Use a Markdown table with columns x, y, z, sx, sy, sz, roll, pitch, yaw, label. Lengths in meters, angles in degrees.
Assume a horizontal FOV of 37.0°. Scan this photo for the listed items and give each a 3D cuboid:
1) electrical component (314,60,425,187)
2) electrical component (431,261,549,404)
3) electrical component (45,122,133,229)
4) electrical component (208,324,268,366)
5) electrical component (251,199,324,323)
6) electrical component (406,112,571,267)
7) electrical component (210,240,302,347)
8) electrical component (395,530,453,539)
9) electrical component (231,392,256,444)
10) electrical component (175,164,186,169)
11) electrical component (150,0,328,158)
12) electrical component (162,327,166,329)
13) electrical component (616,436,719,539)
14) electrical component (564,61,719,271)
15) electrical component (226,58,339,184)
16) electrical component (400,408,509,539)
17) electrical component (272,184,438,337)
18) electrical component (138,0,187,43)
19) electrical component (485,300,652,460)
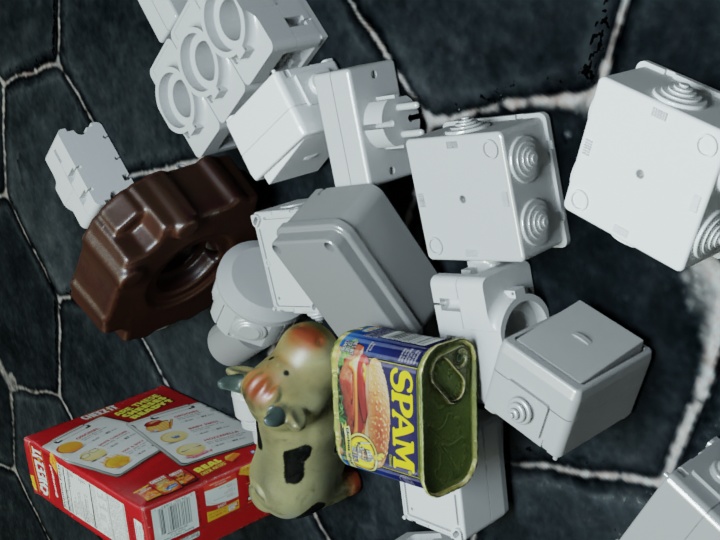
| x | y | z | sx | sy | sz | roll | pitch | yaw | label |
| --- | --- | --- | --- | --- | --- | --- | --- | --- | --- |
| 0.016 | -0.103 | 0.753 | 0.076 | 0.047 | 0.083 | 2 | 107 | 47 | electrical component |
| 0.091 | 0.042 | 0.726 | 0.056 | 0.050 | 0.089 | 2 | 108 | 48 | electrical component |
| -0.271 | -0.093 | 1.080 | 0.089 | 0.050 | 0.056 | 59 | 139 | 12 | electrical component |
| -0.098 | 0.053 | 0.951 | 0.081 | 0.043 | 0.043 | -33 | 80 | 50 | electrical component |
| -0.034 | -0.007 | 0.839 | 0.062 | 0.061 | 0.096 | -1 | 105 | 49 | electrical component |
| 0.081 | -0.052 | 0.699 | 0.100 | 0.048 | 0.099 | 2 | 109 | 48 | electrical component |
| -0.083 | 0.020 | 0.893 | 0.080 | 0.080 | 0.051 | 54 | 144 | 18 | electrical component |
| 0.052 | 0.260 | 0.864 | 0.056 | 0.050 | 0.089 | -20 | 91 | 50 | electrical component |
| -0.092 | 0.128 | 0.978 | 0.043 | 0.043 | 0.062 | 11 | 115 | 46 | electrical component |
| -0.167 | -0.068 | 0.985 | 0.035 | 0.035 | 0.061 | 38 | 130 | 32 | electrical component |
| -0.103 | -0.168 | 0.848 | 0.089 | 0.062 | 0.150 | 59 | 139 | 12 | electrical component |
| -0.195 | 0.014 | 1.037 | 0.096 | 0.061 | 0.061 | -40 | 75 | 41 | electrical component |
| 0.204 | 0.150 | 0.635 | 0.061 | 0.062 | 0.096 | 45 | 135 | 27 | electrical component |
| 0.168 | -0.058 | 0.597 | 0.100 | 0.048 | 0.099 | 35 | 129 | 35 | electrical component |
| -0.045 | -0.112 | 0.806 | 0.096 | 0.062 | 0.061 | -35 | 79 | 50 | electrical component |
| 0.070 | 0.149 | 0.788 | 0.062 | 0.061 | 0.096 | 10 | 113 | 46 | electrical component |
| 0.000 | 0.000 | 0.772 | 0.078 | 0.057 | 0.113 | -1 | 132 | 49 | electrical component |
| -0.148 | -0.243 | 0.879 | 0.076 | 0.047 | 0.083 | -39 | 76 | 49 | electrical component |
| 0.125 | 0.066 | 0.662 | 0.062 | 0.096 | 0.061 | 36 | 130 | 34 | electrical component |
